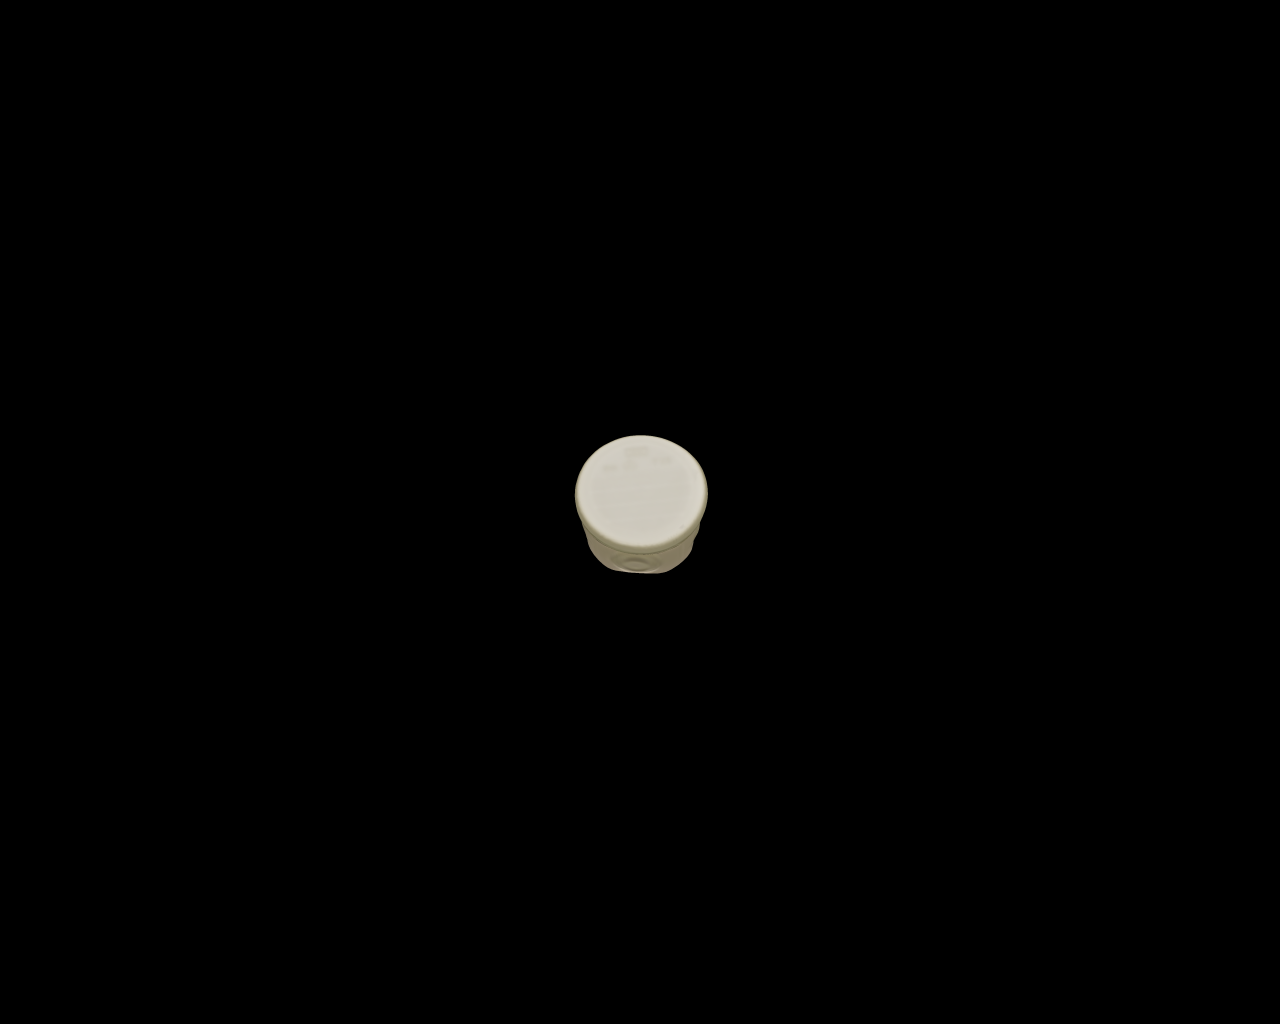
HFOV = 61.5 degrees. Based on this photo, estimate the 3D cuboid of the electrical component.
[{"bbox_3d":[0.001,-0.003,0.650,0.080,0.080,0.051,0,-28,0],"label":"electrical component"}]
